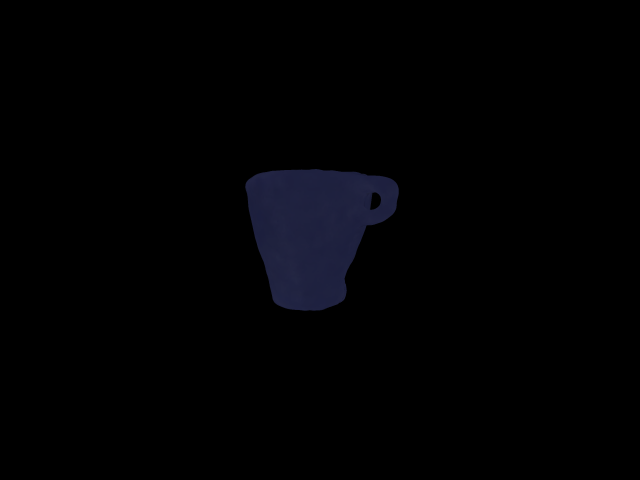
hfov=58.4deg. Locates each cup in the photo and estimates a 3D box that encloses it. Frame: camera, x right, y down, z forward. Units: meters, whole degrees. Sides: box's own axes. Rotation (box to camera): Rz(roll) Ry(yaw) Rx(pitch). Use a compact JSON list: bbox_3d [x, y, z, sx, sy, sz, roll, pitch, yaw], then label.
[{"bbox_3d":[0.004,0.001,0.400,0.117,0.095,0.092,0,0,38],"label":"cup"}]
